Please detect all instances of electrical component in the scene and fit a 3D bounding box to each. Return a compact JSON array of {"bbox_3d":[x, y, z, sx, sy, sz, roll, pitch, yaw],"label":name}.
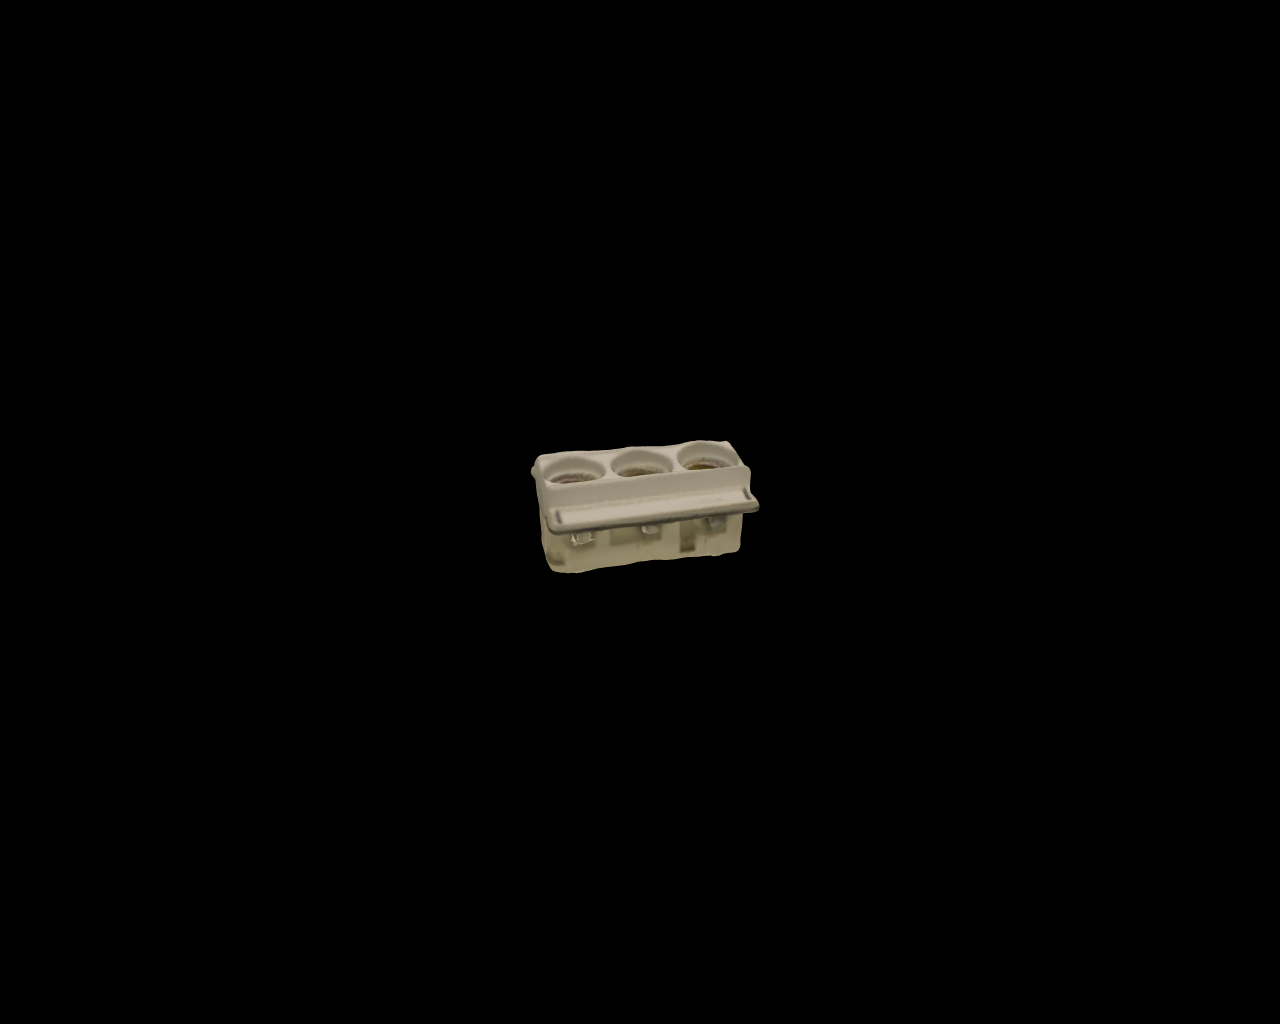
[{"bbox_3d":[0.001,-0.003,0.650,0.121,0.063,0.079,-6,28,-12],"label":"electrical component"}]
